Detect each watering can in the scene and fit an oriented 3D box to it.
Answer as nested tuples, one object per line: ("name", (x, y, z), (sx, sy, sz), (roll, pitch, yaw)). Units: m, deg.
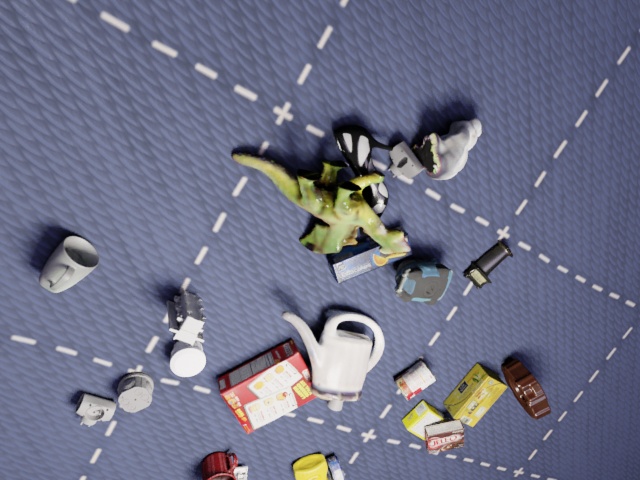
("watering can", (0.026, 0.285, 1.277), (0.346, 0.104, 0.225), (15, 85, -37))

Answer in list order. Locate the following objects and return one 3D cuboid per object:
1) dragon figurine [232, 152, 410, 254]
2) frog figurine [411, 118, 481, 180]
("dragon figurine", (0.003, -0.057, 1.131), (0.411, 0.125, 0.237), (14, 128, 7))
("frog figurine", (0.308, -0.207, 1.180), (0.160, 0.125, 0.134), (-18, 152, -20))
